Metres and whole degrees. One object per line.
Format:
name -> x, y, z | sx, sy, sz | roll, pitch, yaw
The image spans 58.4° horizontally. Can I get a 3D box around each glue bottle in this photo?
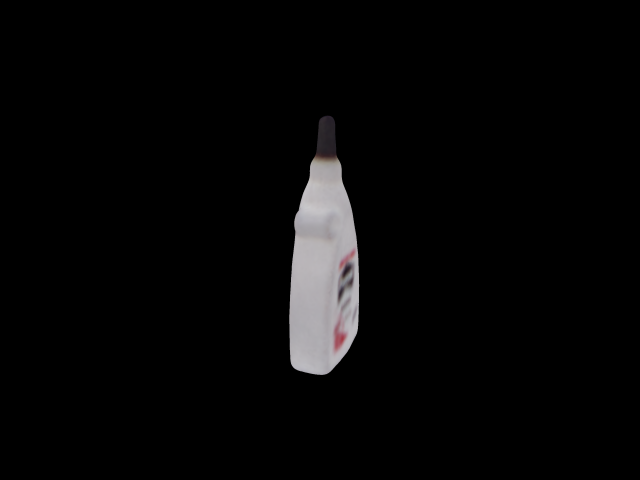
glue bottle -> 0.004, 0.001, 0.400 | 0.037, 0.173, 0.078 | 6, 20, 17
